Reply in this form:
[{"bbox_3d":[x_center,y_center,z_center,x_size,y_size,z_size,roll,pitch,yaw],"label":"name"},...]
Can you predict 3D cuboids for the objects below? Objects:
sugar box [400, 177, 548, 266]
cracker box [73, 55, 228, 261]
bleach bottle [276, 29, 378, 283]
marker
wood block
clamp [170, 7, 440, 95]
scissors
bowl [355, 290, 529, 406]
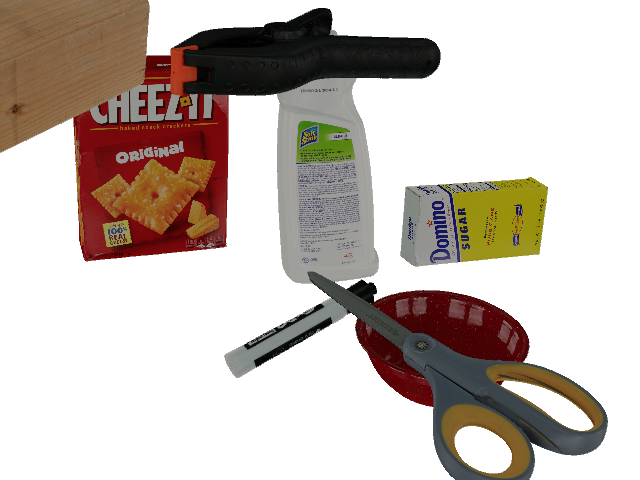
[{"bbox_3d":[0.188,-0.023,1.305,0.176,0.093,0.048,-7,23,-21],"label":"sugar box"},{"bbox_3d":[-0.185,-0.090,1.171,0.164,0.214,0.072,-5,26,-17],"label":"cracker box"},{"bbox_3d":[0.009,-0.082,1.041,0.102,0.251,0.068,-6,29,-12],"label":"bleach bottle"},{"bbox_3d":[-0.012,0.061,0.763,0.121,0.020,0.020,-28,8,-15],"label":"marker"},{"bbox_3d":[-0.251,-0.154,0.912,0.090,0.091,0.205,31,42,22],"label":"wood block"},{"bbox_3d":[-0.024,-0.120,0.672,0.171,0.039,0.120,-9,21,-30],"label":"clamp"},{"bbox_3d":[0.051,0.074,0.572,0.202,0.016,0.096,20,42,28],"label":"scissors"},{"bbox_3d":[0.112,0.109,1.004,0.162,0.055,0.162,2,27,-1],"label":"bowl"}]
